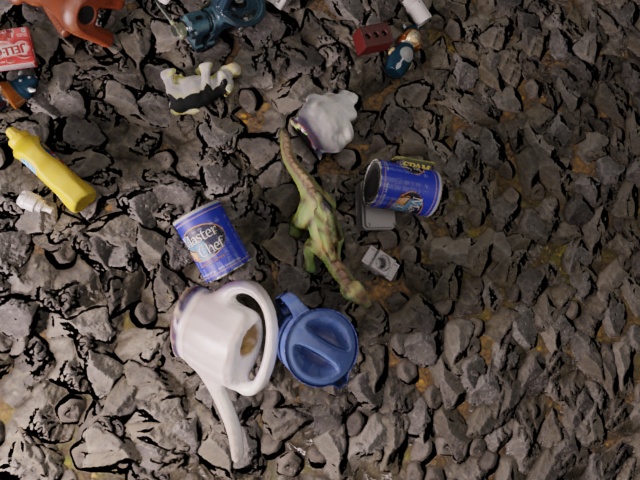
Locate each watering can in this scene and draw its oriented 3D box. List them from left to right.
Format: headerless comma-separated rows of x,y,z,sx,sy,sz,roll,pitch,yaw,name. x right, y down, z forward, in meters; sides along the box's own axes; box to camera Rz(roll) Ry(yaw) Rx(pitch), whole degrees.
-0.189,0.228,0.973,0.226,0.104,0.344,21,103,27,watering can

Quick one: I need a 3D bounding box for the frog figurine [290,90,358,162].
0.028,-0.270,1.135,0.160,0.121,0.138,-39,76,-5,frog figurine

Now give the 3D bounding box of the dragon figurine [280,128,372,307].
0.003,-0.052,1.038,0.123,0.242,0.410,-23,92,-12,dragon figurine
